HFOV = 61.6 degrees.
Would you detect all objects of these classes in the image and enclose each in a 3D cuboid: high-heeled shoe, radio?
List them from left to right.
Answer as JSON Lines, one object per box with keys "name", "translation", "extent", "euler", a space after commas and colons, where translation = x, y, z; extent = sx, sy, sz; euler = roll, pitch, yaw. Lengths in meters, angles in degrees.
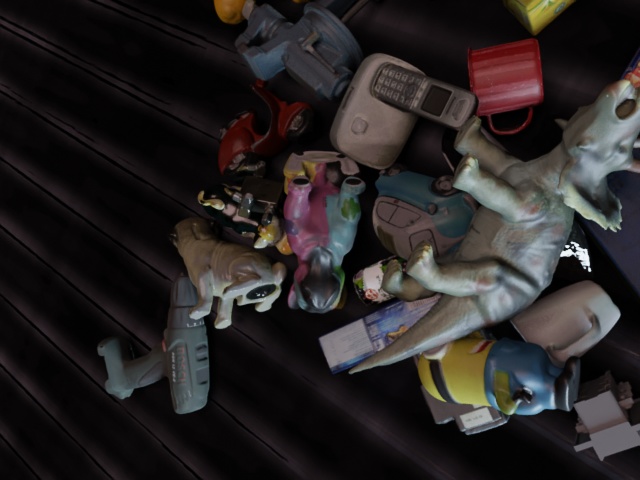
{"name": "high-heeled shoe", "translation": [0.249, -0.053, 0.691], "extent": [0.086, 0.145, 0.248], "euler": [-41, 100, 23]}
{"name": "radio", "translation": [0.377, -0.024, 0.605], "extent": [0.131, 0.073, 0.229], "euler": [-36, 74, 20]}

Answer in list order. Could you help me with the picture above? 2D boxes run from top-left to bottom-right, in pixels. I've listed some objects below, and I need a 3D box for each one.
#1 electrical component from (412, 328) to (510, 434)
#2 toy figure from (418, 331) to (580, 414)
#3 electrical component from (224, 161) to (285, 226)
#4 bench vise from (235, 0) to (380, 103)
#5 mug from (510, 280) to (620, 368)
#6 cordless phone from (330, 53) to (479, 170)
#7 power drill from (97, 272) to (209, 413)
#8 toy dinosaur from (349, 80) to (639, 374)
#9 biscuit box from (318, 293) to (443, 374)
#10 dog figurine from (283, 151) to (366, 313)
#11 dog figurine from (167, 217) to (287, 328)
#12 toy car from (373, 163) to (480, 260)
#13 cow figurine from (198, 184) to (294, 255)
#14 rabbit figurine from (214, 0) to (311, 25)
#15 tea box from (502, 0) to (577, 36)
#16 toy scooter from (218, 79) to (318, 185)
{"name": "electrical component", "translation": [0.190, 0.180, 0.701], "extent": [0.115, 0.058, 0.134], "euler": [-27, 77, 26]}
{"name": "toy figure", "translation": [0.193, 0.152, 0.605], "extent": [0.180, 0.082, 0.089], "euler": [6, 86, 41]}
{"name": "electrical component", "translation": [-0.093, -0.071, 0.793], "extent": [0.078, 0.102, 0.045], "euler": [13, 135, 10]}
{"name": "bench vise", "translation": [0.002, -0.317, 0.788], "extent": [0.240, 0.128, 0.224], "euler": [-44, 58, -3]}
{"name": "mug", "translation": [0.292, 0.097, 0.627], "extent": [0.107, 0.109, 0.081], "euler": [-39, 88, 8]}
{"name": "cordless phone", "translation": [0.112, -0.153, 0.708], "extent": [0.184, 0.088, 0.146], "euler": [35, 104, 41]}
{"name": "power drill", "translation": [-0.283, 0.187, 0.937], "extent": [0.207, 0.086, 0.232], "euler": [-15, 84, 18]}
{"name": "toy dinosaur", "translation": [0.196, 0.011, 0.580], "extent": [0.192, 0.131, 0.404], "euler": [25, 112, -2]}
{"name": "biscuit box", "translation": [0.099, 0.120, 0.746], "extent": [0.203, 0.062, 0.059], "euler": [-28, 76, 23]}
{"name": "dog figurine", "translation": [-0.002, -0.002, 0.781], "extent": [0.108, 0.192, 0.219], "euler": [1, 118, -6]}
{"name": "dog figurine", "translation": [-0.149, 0.021, 0.860], "extent": [0.172, 0.121, 0.191], "euler": [-21, 63, 2]}
{"name": "toy car", "translation": [0.122, -0.028, 0.691], "extent": [0.103, 0.109, 0.162], "euler": [-43, 46, -21]}
{"name": "cow figurine", "translation": [-0.108, -0.035, 0.839], "extent": [0.168, 0.098, 0.068], "euler": [29, 95, 25]}
{"name": "rabbit figurine", "translation": [-0.106, -0.421, 0.839], "extent": [0.173, 0.122, 0.162], "euler": [-39, 67, 21]}
{"name": "tea box", "translation": [0.301, -0.341, 0.640], "extent": [0.169, 0.098, 0.068], "euler": [-42, 70, 21]}
{"name": "toy scooter", "translation": [-0.098, -0.182, 0.852], "extent": [0.184, 0.075, 0.135], "euler": [-32, 75, 19]}
